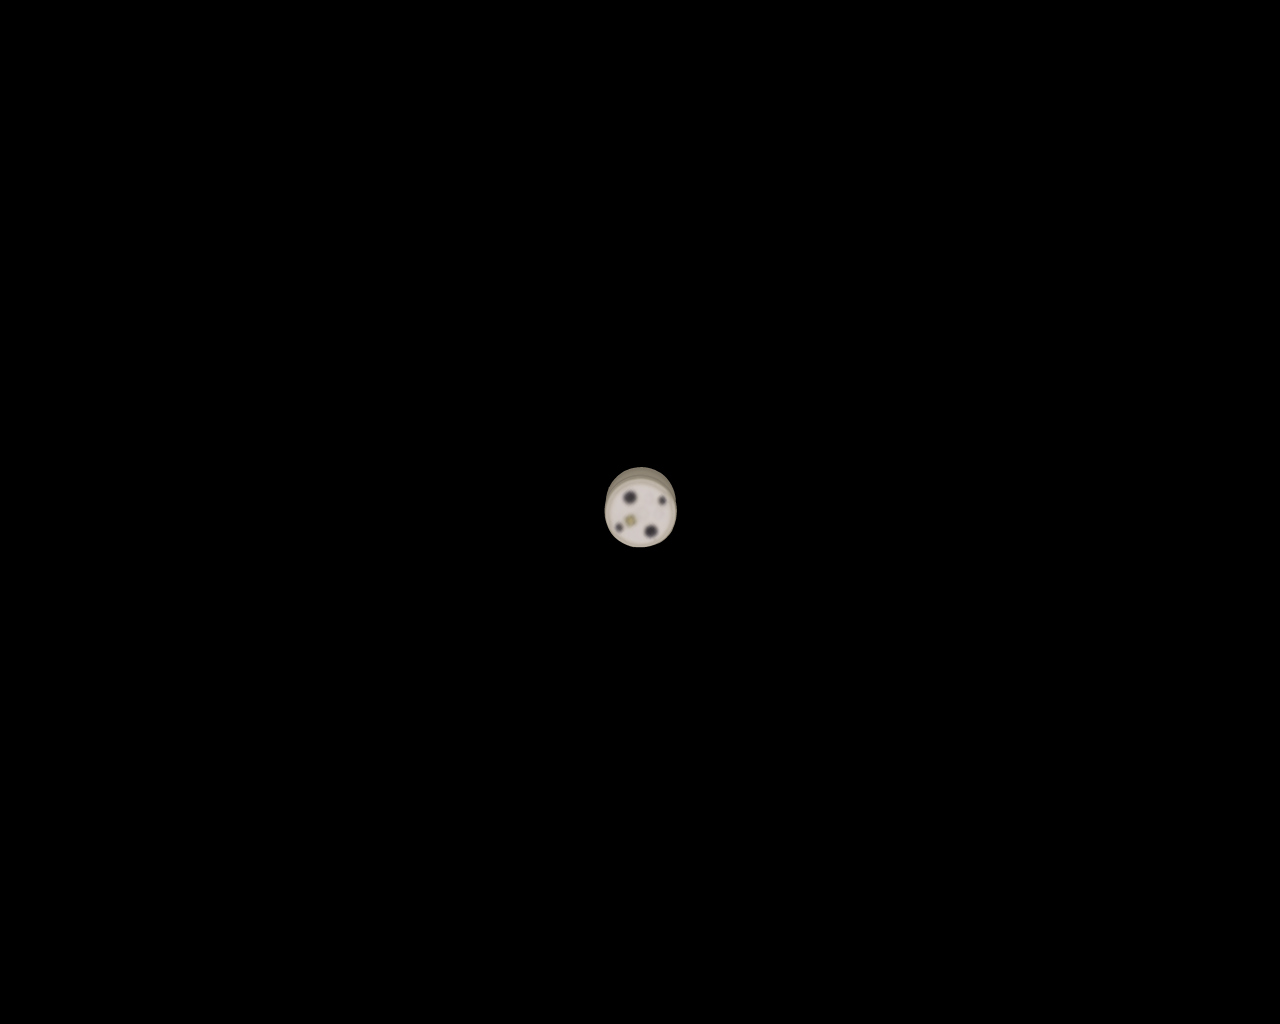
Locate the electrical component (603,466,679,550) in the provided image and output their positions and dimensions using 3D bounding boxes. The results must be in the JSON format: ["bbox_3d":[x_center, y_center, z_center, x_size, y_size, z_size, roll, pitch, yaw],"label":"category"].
[{"bbox_3d":[0.001,-0.003,0.650,0.045,0.044,0.055,0,9,0],"label":"electrical component"}]
